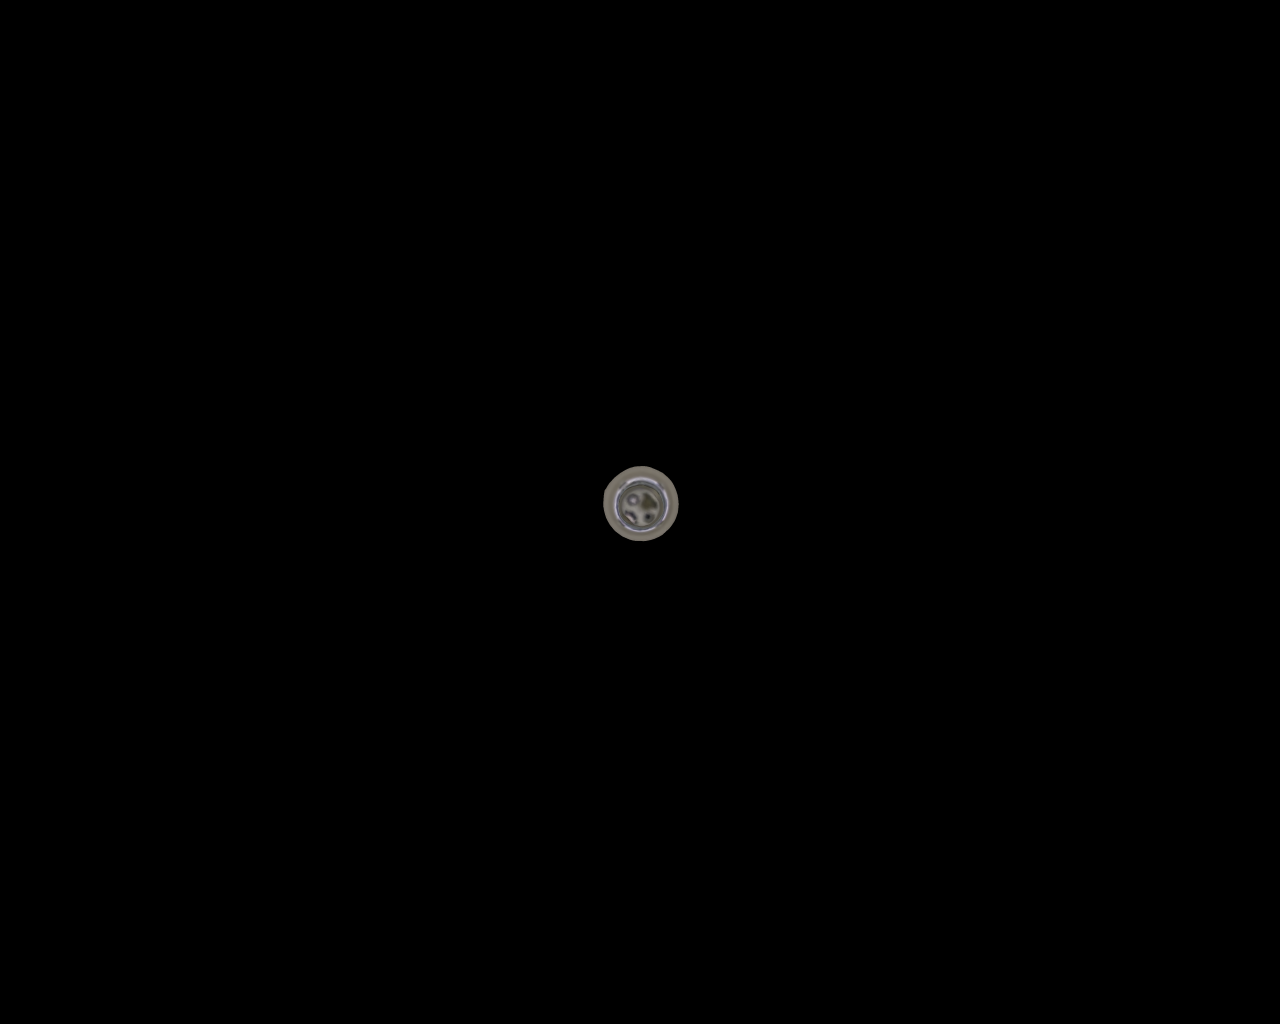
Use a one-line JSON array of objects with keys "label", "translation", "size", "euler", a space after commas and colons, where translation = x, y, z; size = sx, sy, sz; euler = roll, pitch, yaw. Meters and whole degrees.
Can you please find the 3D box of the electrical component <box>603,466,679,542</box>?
[{"label": "electrical component", "translation": [0.001, -0.003, 0.650], "size": [0.044, 0.044, 0.065], "euler": [0, -4, 0]}]
